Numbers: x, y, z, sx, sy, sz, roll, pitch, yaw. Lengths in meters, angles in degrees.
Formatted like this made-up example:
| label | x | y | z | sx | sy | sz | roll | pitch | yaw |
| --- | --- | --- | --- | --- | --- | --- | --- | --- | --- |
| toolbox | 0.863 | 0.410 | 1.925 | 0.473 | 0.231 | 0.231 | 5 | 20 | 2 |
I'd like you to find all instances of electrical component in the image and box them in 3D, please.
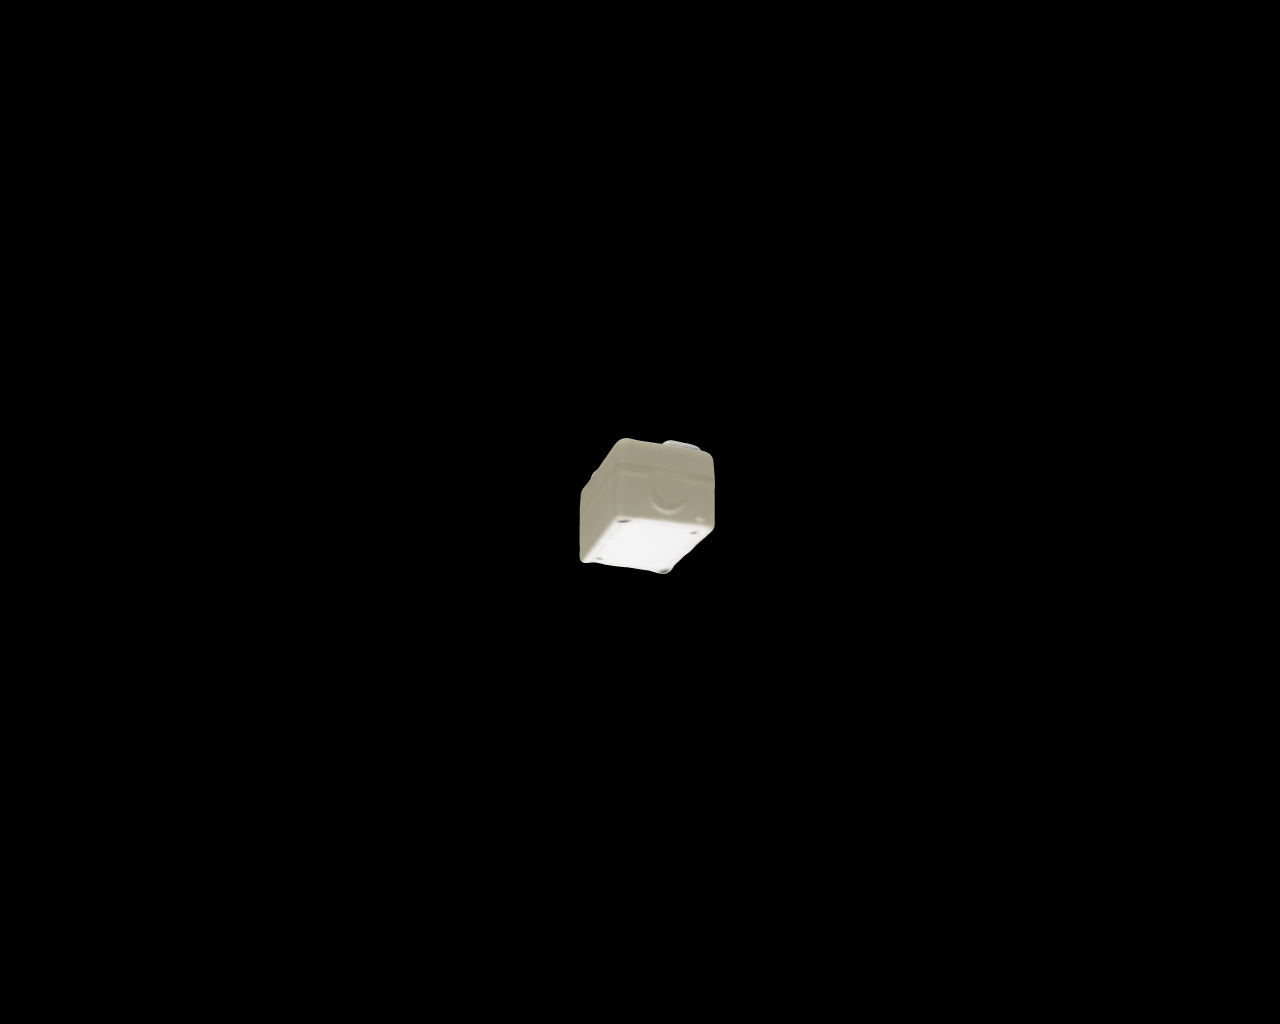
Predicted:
| label | x | y | z | sx | sy | sz | roll | pitch | yaw |
| --- | --- | --- | --- | --- | --- | --- | --- | --- | --- |
| electrical component | 0.001 | -0.003 | 0.650 | 0.062 | 0.061 | 0.096 | 8 | -26 | -18 |
